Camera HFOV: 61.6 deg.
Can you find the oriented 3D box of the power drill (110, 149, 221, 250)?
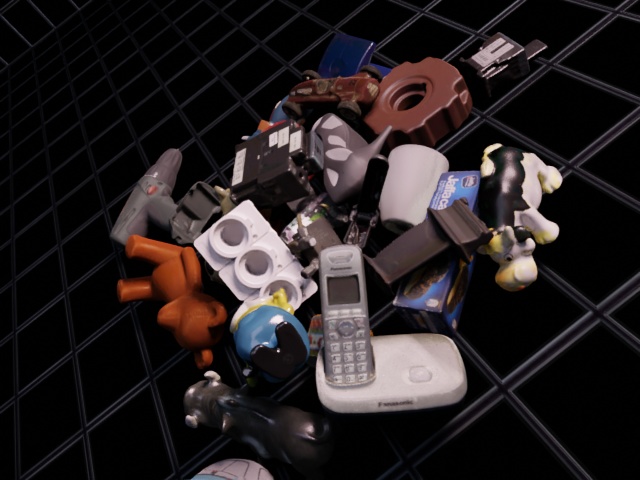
[{"bbox_3d":[-0.277,-0.076,0.987,0.208,0.085,0.232,15,65,36],"label":"power drill"}]

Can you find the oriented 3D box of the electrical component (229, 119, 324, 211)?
[{"bbox_3d":[-0.060,-0.106,0.768,0.134,0.058,0.115,-18,49,24],"label":"electrical component"}]

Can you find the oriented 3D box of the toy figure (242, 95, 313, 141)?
[{"bbox_3d":[-0.075,-0.206,0.980,0.154,0.057,0.064,-46,38,-2],"label":"toy figure"}]

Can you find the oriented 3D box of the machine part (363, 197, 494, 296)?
[{"bbox_3d":[0.116,0.009,0.598,0.139,0.039,0.084,-31,47,9],"label":"machine part"}]

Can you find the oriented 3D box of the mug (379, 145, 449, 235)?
[{"bbox_3d":[0.113,-0.060,0.725,0.110,0.080,0.107,-15,51,55],"label":"mug"}]

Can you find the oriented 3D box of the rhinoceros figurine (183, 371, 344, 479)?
[{"bbox_3d":[-0.068,0.206,0.595,0.191,0.112,0.073,10,64,29],"label":"rhinoceros figurine"}]

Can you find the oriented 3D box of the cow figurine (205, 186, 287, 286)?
[{"bbox_3d":[-0.123,-0.019,0.840,0.127,0.085,0.195,-2,59,31],"label":"cow figurine"}]

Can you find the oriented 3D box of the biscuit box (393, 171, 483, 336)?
[{"bbox_3d":[0.154,0.010,0.647,0.059,0.062,0.202,4,58,35],"label":"biscuit box"}]

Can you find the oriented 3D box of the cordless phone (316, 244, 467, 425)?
[{"bbox_3d":[0.067,0.091,0.557,0.147,0.088,0.184,-6,72,4],"label":"cordless phone"}]

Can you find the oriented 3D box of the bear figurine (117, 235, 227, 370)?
[{"bbox_3d":[-0.215,0.090,0.781,0.196,0.132,0.120,57,132,50],"label":"bear figurine"}]

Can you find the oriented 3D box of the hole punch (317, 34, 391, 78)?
[{"bbox_3d":[0.051,-0.294,0.951,0.116,0.092,0.142,-50,48,-7],"label":"hole punch"}]

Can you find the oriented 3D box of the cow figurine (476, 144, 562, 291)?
[{"bbox_3d":[0.214,-0.030,0.607,0.068,0.098,0.167,-29,34,52],"label":"cow figurine"}]

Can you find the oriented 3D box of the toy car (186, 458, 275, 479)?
[{"bbox_3d":[-0.093,0.285,0.563,0.162,0.109,0.103,-8,27,43],"label":"toy car"}]

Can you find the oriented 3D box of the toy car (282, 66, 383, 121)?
[{"bbox_3d":[0.012,-0.242,0.880,0.202,0.053,0.089,16,71,44],"label":"toy car"}]

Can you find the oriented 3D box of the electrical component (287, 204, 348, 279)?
[{"bbox_3d":[0.000,-0.002,0.710,0.102,0.078,0.045,-26,-7,-46],"label":"electrical component"}]

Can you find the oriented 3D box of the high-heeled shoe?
[{"bbox_3d":[0.017,-0.114,0.811,0.145,0.086,0.249,-53,25,-12],"label":"high-heeled shoe"}]

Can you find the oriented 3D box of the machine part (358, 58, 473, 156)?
[{"bbox_3d":[0.144,-0.211,0.842,0.179,0.056,0.179,-17,48,20],"label":"machine part"}]

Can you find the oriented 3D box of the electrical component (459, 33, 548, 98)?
[{"bbox_3d":[0.282,-0.274,0.812,0.119,0.047,0.075,-31,45,10],"label":"electrical component"}]

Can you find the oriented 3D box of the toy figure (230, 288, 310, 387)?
[{"bbox_3d":[-0.056,0.114,0.601,0.082,0.089,0.180,-15,7,-14],"label":"toy figure"}]
